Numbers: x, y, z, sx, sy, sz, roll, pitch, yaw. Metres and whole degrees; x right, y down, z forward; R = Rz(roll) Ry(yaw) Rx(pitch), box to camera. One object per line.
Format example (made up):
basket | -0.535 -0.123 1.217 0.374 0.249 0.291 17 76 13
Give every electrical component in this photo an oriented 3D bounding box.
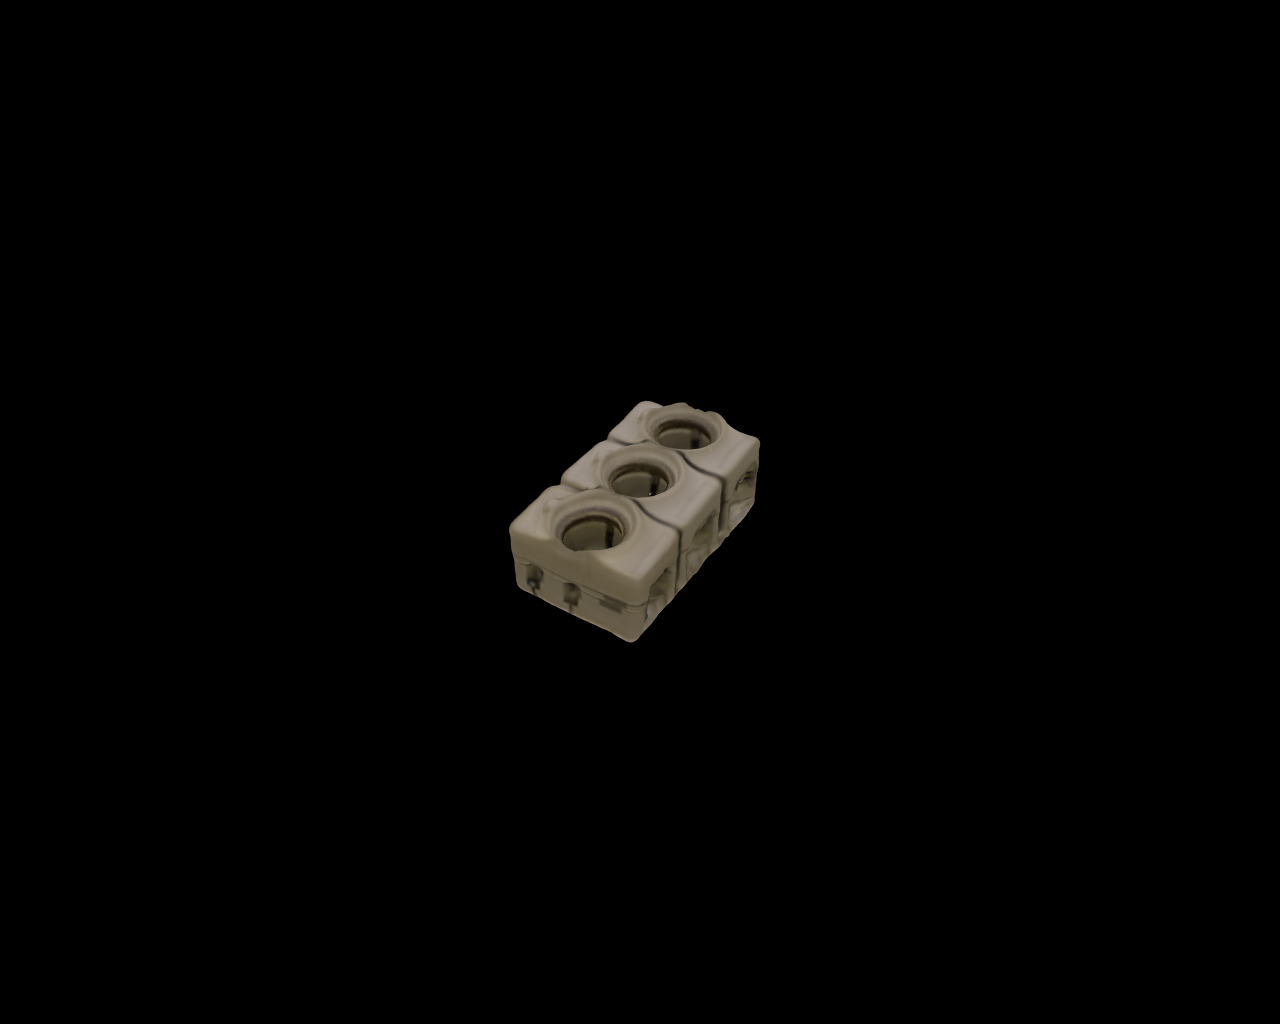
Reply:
electrical component | 0.001 -0.003 0.650 0.089 0.061 0.150 22 45 23
